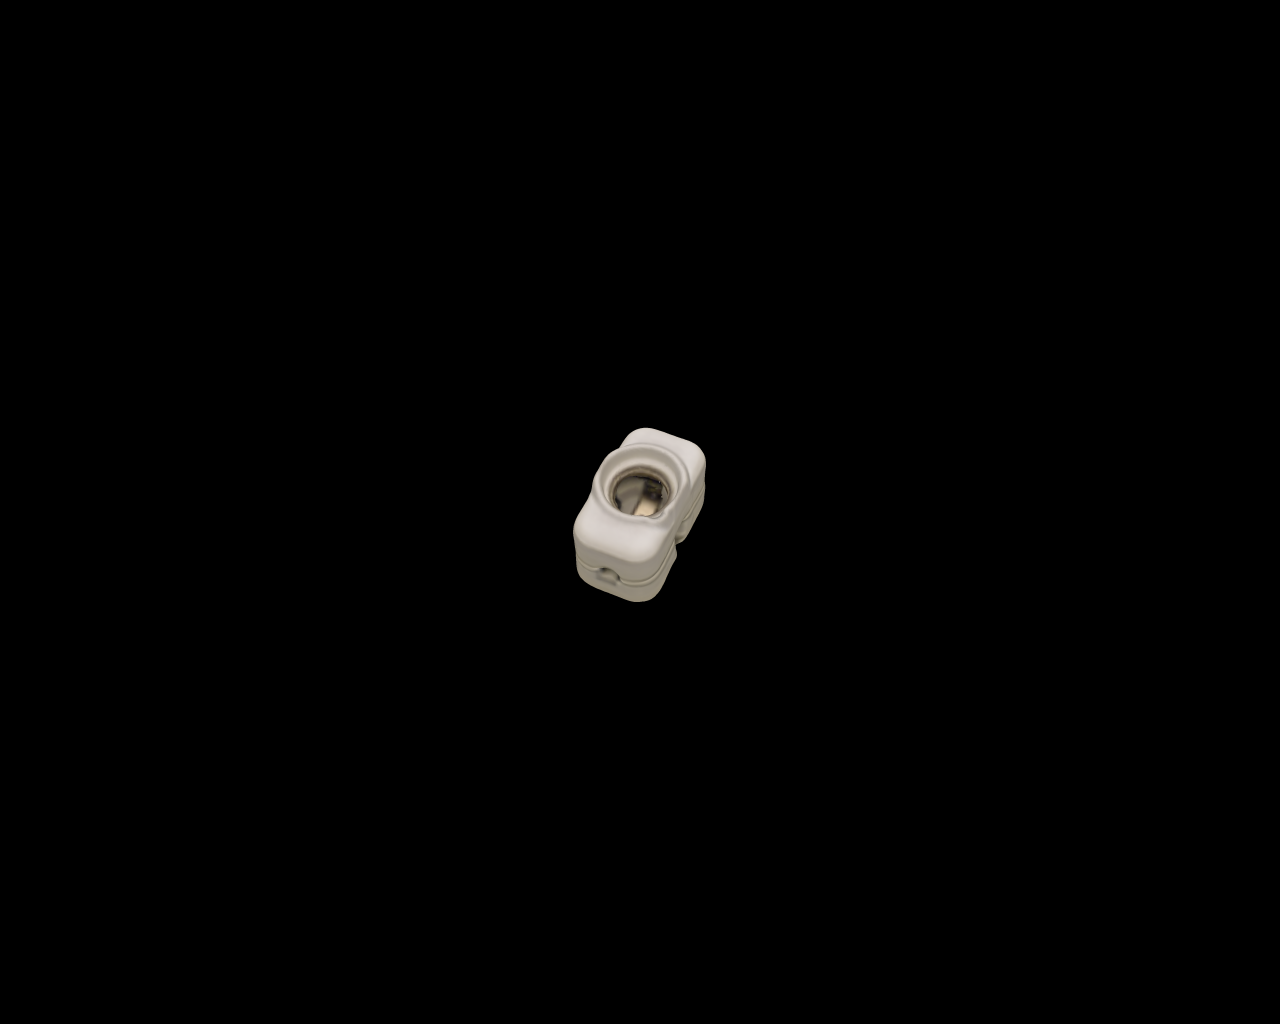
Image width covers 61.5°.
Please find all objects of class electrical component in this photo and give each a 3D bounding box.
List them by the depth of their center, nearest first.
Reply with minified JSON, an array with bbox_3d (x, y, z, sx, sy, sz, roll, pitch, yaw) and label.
[{"bbox_3d":[0.001,-0.003,0.650,0.054,0.095,0.059,21,-32,14],"label":"electrical component"}]
